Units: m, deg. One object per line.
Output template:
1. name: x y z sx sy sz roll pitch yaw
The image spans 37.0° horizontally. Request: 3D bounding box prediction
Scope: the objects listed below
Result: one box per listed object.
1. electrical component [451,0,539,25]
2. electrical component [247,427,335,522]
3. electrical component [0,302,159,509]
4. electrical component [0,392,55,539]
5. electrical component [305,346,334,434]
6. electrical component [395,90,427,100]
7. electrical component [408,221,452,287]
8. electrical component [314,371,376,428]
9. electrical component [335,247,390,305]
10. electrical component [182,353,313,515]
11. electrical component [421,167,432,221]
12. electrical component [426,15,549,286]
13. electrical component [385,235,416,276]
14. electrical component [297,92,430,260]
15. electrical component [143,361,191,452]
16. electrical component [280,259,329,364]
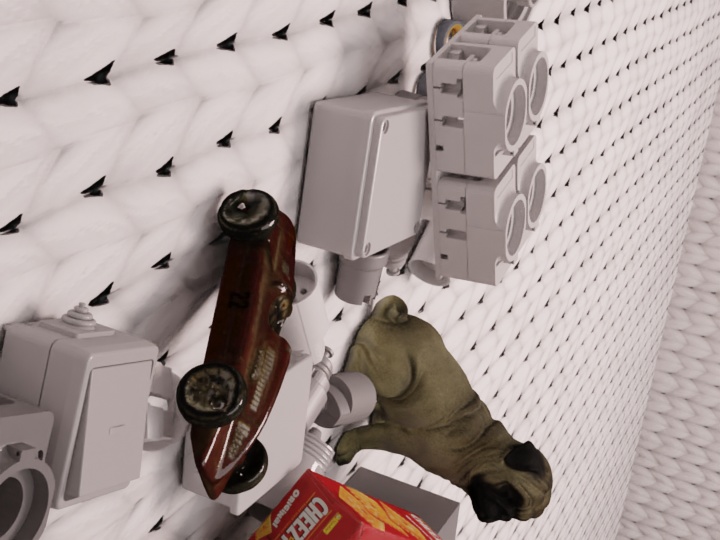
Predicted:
1. electrical component: 0.130 -0.259 0.960 0.108 0.060 0.108 -48 146 -47
2. electrical component: -0.052 0.158 0.839 0.081 0.043 0.043 -59 153 -31
3. electrical component: -0.143 0.065 0.546 0.062 0.061 0.096 -1 106 -66
4. electrical component: -0.180 0.103 0.493 0.050 0.056 0.089 5 100 -67
5. electrical component: -0.043 0.090 0.819 0.078 0.040 0.040 -57 152 -35
6. electrical component: 0.051 -0.117 0.890 0.055 0.047 0.055 -47 145 -48
7. electrical component: 0.081 -0.029 1.022 0.081 0.043 0.043 -62 155 -26
8. electrical component: -0.022 0.106 0.874 0.081 0.043 0.043 3 102 -67
9. electrical component: 0.000 0.000 0.862 0.040 0.040 0.046 -36 143 -56
10. electrical component: -0.078 0.105 0.738 0.100 0.048 0.099 -31 132 -59
11. electrical component: 0.089 -0.079 0.983 0.096 0.062 0.061 -58 153 -33
12. electrical component: 0.104 -0.093 0.854 0.105 0.060 0.186 -50 143 -48
13. electrical component: 0.027 -0.029 0.902 0.040 0.040 0.078 -50 148 -44
14. electrical component: 0.006 -0.073 0.804 0.109 0.056 0.108 -26 128 -61
15. electrical component: -0.125 0.078 0.611 0.055 0.048 0.066 38 45 -68
16. electrical component: -0.045 0.035 0.774 0.043 0.043 0.081 -58 152 -34
